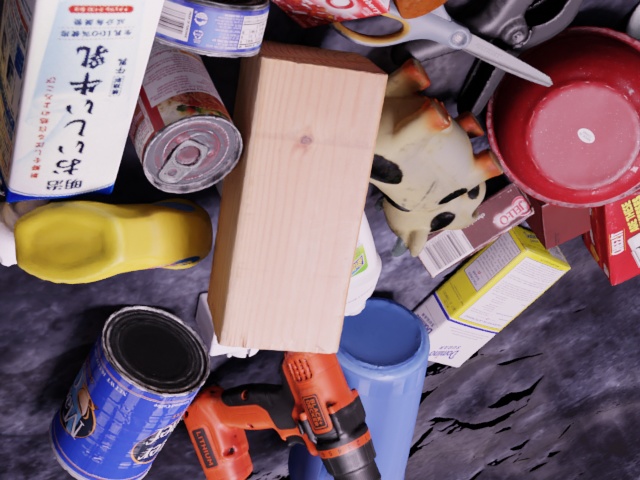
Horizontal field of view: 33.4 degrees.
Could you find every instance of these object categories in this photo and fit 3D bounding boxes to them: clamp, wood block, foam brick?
[{"bbox_3d":[0.150,-0.165,0.855,0.172,0.039,0.120,-30,150,15],"label":"clamp"},{"bbox_3d":[-0.021,-0.031,0.770,0.090,0.090,0.206,6,108,-14],"label":"wood block"},{"bbox_3d":[0.229,-0.038,1.043,0.053,0.051,0.078,-24,143,-3],"label":"foam brick"}]

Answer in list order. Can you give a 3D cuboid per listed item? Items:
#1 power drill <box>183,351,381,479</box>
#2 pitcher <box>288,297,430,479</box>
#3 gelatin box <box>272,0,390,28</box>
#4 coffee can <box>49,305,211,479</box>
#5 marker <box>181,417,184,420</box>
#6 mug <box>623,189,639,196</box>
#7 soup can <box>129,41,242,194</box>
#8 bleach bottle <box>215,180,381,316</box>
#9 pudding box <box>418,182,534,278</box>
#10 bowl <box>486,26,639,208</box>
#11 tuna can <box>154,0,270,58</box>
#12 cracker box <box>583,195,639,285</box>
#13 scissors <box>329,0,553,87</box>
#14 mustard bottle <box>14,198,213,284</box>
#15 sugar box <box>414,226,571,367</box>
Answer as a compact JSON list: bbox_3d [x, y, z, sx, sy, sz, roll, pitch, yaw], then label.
[{"bbox_3d":[-0.034,0.194,1.037,0.188,0.184,0.057,-19,-178,34],"label":"power drill"},{"bbox_3d":[0.039,0.183,1.119,0.144,0.149,0.243,-12,137,-20],"label":"pitcher"},{"bbox_3d":[-0.004,-0.179,0.716,0.073,0.030,0.089,-3,158,35],"label":"gelatin box"},{"bbox_3d":[-0.174,0.143,0.967,0.102,0.103,0.140,5,132,-36],"label":"coffee can"},{"bbox_3d":[-0.163,0.175,1.082,0.120,0.020,0.020,1,135,-33],"label":"marker"},{"bbox_3d":[0.269,-0.086,0.967,0.117,0.093,0.081,-33,179,22],"label":"mug"},{"bbox_3d":[-0.102,-0.091,0.731,0.068,0.102,0.068,-17,142,-14],"label":"soup can"},{"bbox_3d":[-0.006,0.001,0.937,0.102,0.068,0.250,-27,146,-1],"label":"bleach bottle"},{"bbox_3d":[0.145,-0.009,1.006,0.113,0.039,0.090,-31,175,8],"label":"pudding box"},{"bbox_3d":[0.219,-0.093,0.890,0.162,0.055,0.162,4,113,10],"label":"bowl"},{"bbox_3d":[-0.076,-0.149,0.690,0.086,0.086,0.034,-1,119,-31],"label":"tuna can"},{"bbox_3d":[0.372,-0.064,1.086,0.213,0.072,0.164,-26,142,0],"label":"cracker box"},{"bbox_3d":[0.102,-0.171,0.795,0.201,0.016,0.096,7,125,-17],"label":"scissors"},{"bbox_3d":[-0.137,-0.003,0.817,0.096,0.058,0.191,-4,-178,24],"label":"mustard bottle"},{"bbox_3d":[0.172,0.062,1.134,0.093,0.048,0.176,19,127,-45],"label":"sugar box"}]
